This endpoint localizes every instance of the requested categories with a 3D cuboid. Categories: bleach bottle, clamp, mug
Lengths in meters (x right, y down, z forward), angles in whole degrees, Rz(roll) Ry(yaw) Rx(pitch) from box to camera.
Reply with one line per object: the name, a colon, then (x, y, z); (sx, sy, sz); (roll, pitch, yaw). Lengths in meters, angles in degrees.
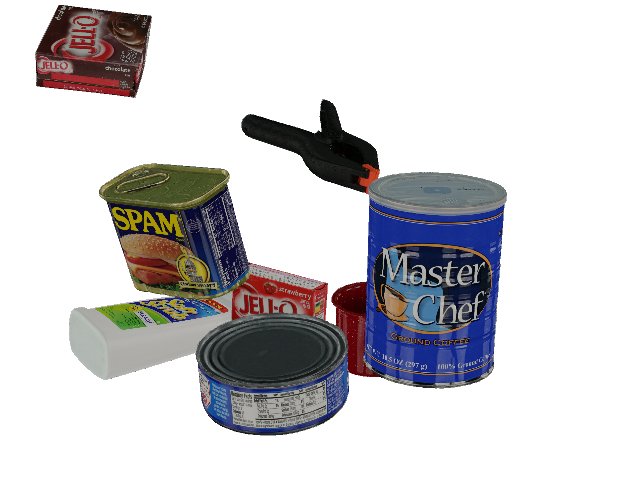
bleach bottle: (-0.176, 0.103, 1.326); (0.250, 0.068, 0.103); (-12, 29, -37)
clamp: (-0.005, -0.101, 1.136); (0.120, 0.039, 0.172); (-15, 37, -23)
mug: (0.071, 0.102, 1.222); (0.117, 0.081, 0.093); (-3, 23, -8)

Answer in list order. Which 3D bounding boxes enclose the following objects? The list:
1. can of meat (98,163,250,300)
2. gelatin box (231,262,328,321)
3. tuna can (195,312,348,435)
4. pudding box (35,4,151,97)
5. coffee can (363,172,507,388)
can of meat: (-0.107, -0.006, 0.796); (0.102, 0.084, 0.057); (7, 33, 35)
gelatin box: (-0.039, 0.066, 0.971); (0.089, 0.073, 0.030); (14, 20, 27)
tuna can: (-0.026, 0.074, 0.603); (0.086, 0.034, 0.086); (-3, 22, 1)
pudding box: (-0.206, -0.175, 0.979); (0.090, 0.039, 0.113); (7, 32, -6)
coffee can: (0.085, 0.027, 0.813); (0.103, 0.140, 0.103); (1, 17, 0)
